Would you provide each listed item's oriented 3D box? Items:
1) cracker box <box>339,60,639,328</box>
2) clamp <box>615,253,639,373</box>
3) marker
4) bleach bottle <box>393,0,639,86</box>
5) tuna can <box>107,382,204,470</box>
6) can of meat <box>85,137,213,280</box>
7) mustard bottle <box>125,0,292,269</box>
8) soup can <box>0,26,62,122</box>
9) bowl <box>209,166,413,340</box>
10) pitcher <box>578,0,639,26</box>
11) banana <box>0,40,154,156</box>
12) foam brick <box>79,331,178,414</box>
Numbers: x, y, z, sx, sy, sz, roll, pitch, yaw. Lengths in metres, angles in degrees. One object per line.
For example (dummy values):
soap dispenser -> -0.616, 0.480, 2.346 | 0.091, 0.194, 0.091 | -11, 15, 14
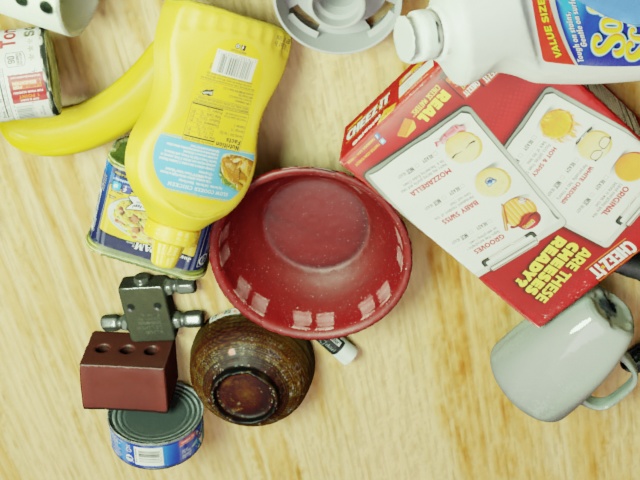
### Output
cracker box -> 0.147, -0.058, 0.796 | 0.213, 0.072, 0.164 | 38, 119, -17
clamp -> 0.312, 0.042, 0.858 | 0.172, 0.039, 0.120 | -18, 122, 19
marker -> -0.016, 0.064, 0.920 | 0.121, 0.020, 0.020 | 42, 117, -18
bleach bottle -> 0.164, -0.139, 0.682 | 0.250, 0.068, 0.102 | -13, 118, -20
tuna can -> -0.146, 0.165, 0.957 | 0.086, 0.086, 0.034 | 3, 123, 4
can of meat -> -0.129, -0.026, 0.856 | 0.102, 0.057, 0.084 | 17, 120, -5
mustard bottle -> -0.090, -0.072, 0.775 | 0.096, 0.058, 0.192 | 10, 100, -36
soup can -> -0.244, -0.116, 0.774 | 0.102, 0.068, 0.068 | -8, 121, -7
bowl -> -0.006, 0.001, 0.858 | 0.162, 0.055, 0.162 | 3, 122, 5
pitcher -> 0.212, -0.244, 0.583 | 0.145, 0.149, 0.243 | 40, 86, -10
banana -> -0.172, -0.107, 0.822 | 0.198, 0.037, 0.069 | -17, 118, 16
foam brick -> -0.169, 0.117, 0.950 | 0.078, 0.053, 0.051 | 2, 121, 4
